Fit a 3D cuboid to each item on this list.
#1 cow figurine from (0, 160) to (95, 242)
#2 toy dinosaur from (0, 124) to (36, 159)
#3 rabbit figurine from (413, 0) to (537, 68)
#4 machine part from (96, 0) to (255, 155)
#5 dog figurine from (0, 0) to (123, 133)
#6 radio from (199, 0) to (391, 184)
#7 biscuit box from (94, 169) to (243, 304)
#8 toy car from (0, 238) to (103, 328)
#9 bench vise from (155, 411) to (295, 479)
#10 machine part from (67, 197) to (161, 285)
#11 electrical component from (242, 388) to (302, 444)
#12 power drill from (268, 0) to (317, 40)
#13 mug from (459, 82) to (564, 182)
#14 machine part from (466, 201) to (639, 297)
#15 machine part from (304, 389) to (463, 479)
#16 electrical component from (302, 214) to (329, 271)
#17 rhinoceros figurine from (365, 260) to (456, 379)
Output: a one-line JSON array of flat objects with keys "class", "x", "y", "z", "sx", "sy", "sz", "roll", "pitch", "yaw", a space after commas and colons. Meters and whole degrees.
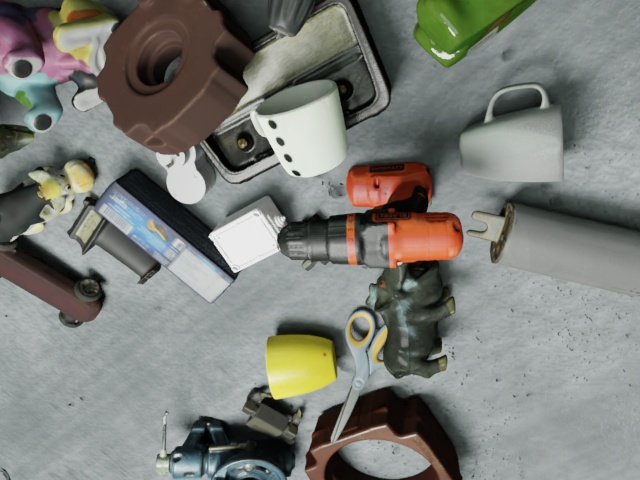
[{"class": "cow figurine", "x": -0.386, "y": -0.053, "z": 0.720, "sx": 0.167, "sy": 0.098, "sz": 0.068, "roll": -28, "pitch": 101, "yaw": 22}, {"class": "toy dinosaur", "x": -0.537, "y": -0.182, "z": 0.636, "sx": 0.405, "sy": 0.192, "sz": 0.131, "roll": 32, "pitch": 115, "yaw": -7}, {"class": "rabbit figurine", "x": 0.129, "y": -0.278, "z": 0.505, "sx": 0.159, "sy": 0.121, "sz": 0.170, "roll": -35, "pitch": 90, "yaw": 20}, {"class": "machine part", "x": -0.156, "y": -0.181, "z": 0.564, "sx": 0.180, "sy": 0.056, "sz": 0.179, "roll": -6, "pitch": 77, "yaw": 25}, {"class": "dog figurine", "x": -0.349, "y": -0.240, "z": 0.621, "sx": 0.219, "sy": 0.191, "sz": 0.108, "roll": 41, "pitch": 152, "yaw": 20}, {"class": "radio", "x": -0.039, "y": -0.165, "z": 0.611, "sx": 0.230, "sy": 0.073, "sz": 0.131, "roll": -23, "pitch": 109, "yaw": 20}, {"class": "biscuit box", "x": -0.199, "y": -0.006, "z": 0.725, "sx": 0.202, "sy": 0.063, "sz": 0.059, "roll": 42, "pitch": 116, "yaw": -9}, {"class": "toy car", "x": -0.418, "y": 0.055, "z": 0.803, "sx": 0.202, "sy": 0.053, "sz": 0.089, "roll": 34, "pitch": 127, "yaw": -10}, {"class": "bench vise", "x": -0.145, "y": 0.375, "z": 0.810, "sx": 0.224, "sy": 0.241, "sz": 0.128, "roll": 14, "pitch": 114, "yaw": -13}, {"class": "machine part", "x": -0.288, "y": 0.006, "z": 0.764, "sx": 0.139, "sy": 0.039, "sz": 0.084, "roll": 36, "pitch": 108, "yaw": -5}, {"class": "electrical component", "x": -0.075, "y": 0.279, "z": 0.850, "sx": 0.102, "sy": 0.045, "sz": 0.078, "roll": 28, "pitch": 145, "yaw": 0}, {"class": "power drill", "x": -0.061, "y": -0.334, "z": 0.491, "sx": 0.207, "sy": 0.086, "sz": 0.232, "roll": 28, "pitch": 96, "yaw": -7}, {"class": "mug", "x": 0.207, "y": -0.112, "z": 0.587, "sx": 0.107, "sy": 0.081, "sz": 0.109, "roll": -4, "pitch": 119, "yaw": 23}, {"class": "machine part", "x": 0.294, "y": 0.011, "z": 0.629, "sx": 0.243, "sy": 0.079, "sz": 0.079, "roll": 14, "pitch": 117, "yaw": 3}, {"class": "machine part", "x": 0.096, "y": 0.338, "z": 0.820, "sx": 0.201, "sy": 0.087, "sz": 0.201, "roll": -28, "pitch": 106, "yaw": 21}, {"class": "electrical component", "x": -0.001, "y": -0.002, "z": 0.711, "sx": 0.063, "sy": 0.021, "sz": 0.094, "roll": 44, "pitch": 115, "yaw": -10}, {"class": "rhinoceros figurine", "x": 0.116, "y": 0.086, "z": 0.698, "sx": 0.112, "sy": 0.073, "sz": 0.190, "roll": -2, "pitch": 105, "yaw": 9}]
